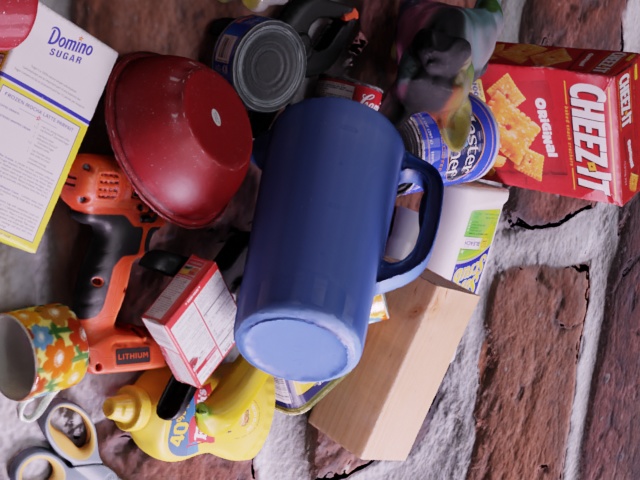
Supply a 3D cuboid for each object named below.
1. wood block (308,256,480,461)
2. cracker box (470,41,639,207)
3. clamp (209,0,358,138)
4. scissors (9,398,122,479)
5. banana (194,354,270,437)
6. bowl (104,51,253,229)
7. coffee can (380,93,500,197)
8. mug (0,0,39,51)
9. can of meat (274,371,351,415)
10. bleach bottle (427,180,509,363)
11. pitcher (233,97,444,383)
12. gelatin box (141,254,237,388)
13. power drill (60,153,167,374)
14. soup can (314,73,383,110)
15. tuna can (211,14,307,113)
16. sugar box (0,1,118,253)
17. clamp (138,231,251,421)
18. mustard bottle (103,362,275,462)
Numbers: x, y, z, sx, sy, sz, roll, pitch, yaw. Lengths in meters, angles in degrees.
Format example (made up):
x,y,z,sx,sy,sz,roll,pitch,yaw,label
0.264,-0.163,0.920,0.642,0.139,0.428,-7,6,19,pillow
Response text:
x,y,z,sx,sy,sz,roll,pitch,yaw,label
0.081,0.133,1.187,0.090,0.090,0.206,15,101,-49,wood block
0.262,-0.138,1.234,0.072,0.214,0.164,-38,128,-35,cracker box
-0.033,-0.191,1.022,0.171,0.039,0.120,-47,136,-26,clamp
-0.212,0.226,0.970,0.096,0.016,0.201,-44,131,-28,scissors
-0.068,0.124,0.995,0.070,0.037,0.197,-59,176,38,banana
-0.106,-0.094,0.902,0.161,0.055,0.162,34,46,-45,bowl
0.115,-0.106,1.165,0.140,0.103,0.103,-14,112,-45,coffee can
-0.257,-0.183,0.745,0.081,0.093,0.117,-15,76,-51,mug
-0.019,0.119,1.122,0.101,0.058,0.084,-38,126,-36,can of meat
0.158,0.053,1.298,0.102,0.068,0.251,-1,105,-49,bleach bottle
0.009,0.001,0.939,0.144,0.149,0.242,40,42,-31,pitcher
-0.104,0.069,0.893,0.073,0.030,0.089,-53,142,-30,gelatin box
-0.159,0.018,0.934,0.184,0.057,0.188,1,99,-52,power drill
0.019,-0.111,1.082,0.068,0.069,0.102,13,92,-49,soup can
-0.054,-0.159,0.966,0.085,0.034,0.086,-15,114,-36,tuna can
-0.232,-0.089,0.825,0.093,0.048,0.176,31,75,-49,sugar box
-0.089,0.043,0.966,0.209,0.036,0.164,-43,138,-43,clamp
-0.126,0.161,1.013,0.191,0.058,0.096,12,92,-49,mustard bottle
